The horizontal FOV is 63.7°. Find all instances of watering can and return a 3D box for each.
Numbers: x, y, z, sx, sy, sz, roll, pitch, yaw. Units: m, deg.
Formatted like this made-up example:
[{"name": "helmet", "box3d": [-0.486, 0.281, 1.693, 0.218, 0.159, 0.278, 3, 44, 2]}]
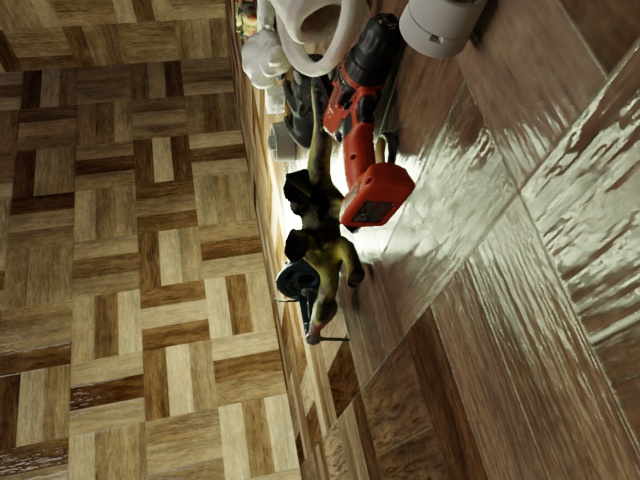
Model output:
[{"name": "watering can", "box3d": [-0.003, -0.349, 0.609, 0.226, 0.105, 0.342, 63, 157, 10]}]

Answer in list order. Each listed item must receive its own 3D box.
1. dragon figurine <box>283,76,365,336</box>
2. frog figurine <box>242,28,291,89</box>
[{"name": "dragon figurine", "box3d": [0.003, -0.044, 0.864, 0.242, 0.122, 0.412, 119, 152, -85]}, {"name": "frog figurine", "box3d": [-0.129, -0.423, 1.212, 0.162, 0.122, 0.135, -94, 21, -65]}]
